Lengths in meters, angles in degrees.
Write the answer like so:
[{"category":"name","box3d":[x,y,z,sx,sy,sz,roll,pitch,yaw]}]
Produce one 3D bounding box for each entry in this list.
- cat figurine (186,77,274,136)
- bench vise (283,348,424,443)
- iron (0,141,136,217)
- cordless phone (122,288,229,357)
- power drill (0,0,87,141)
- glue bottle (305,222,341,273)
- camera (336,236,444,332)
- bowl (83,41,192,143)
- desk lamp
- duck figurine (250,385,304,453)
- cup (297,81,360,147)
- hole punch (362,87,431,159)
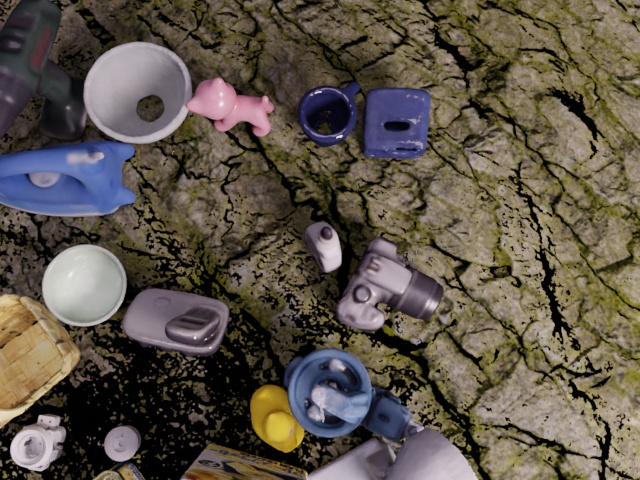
[{"category":"cat figurine","box3d":[-0.140,-0.216,0.900,0.128,0.117,0.067,3,81,-1]},{"category":"bench vise","box3d":[0.050,0.216,0.788,0.207,0.219,0.121,7,81,-1]},{"category":"iron","box3d":[-0.419,-0.102,0.859,0.258,0.141,0.119,-4,81,-3]},{"category":"cordless phone","box3d":[-0.212,0.116,0.811,0.147,0.185,0.094,8,81,-1]},{"category":"power drill","box3d":[-0.417,-0.224,0.845,0.075,0.208,0.230,8,81,0]},{"category":"glue bottle","box3d":[0.008,0.003,0.843,0.037,0.173,0.078,-25,82,-6]},{"category":"camera","box3d":[0.110,0.082,0.872,0.137,0.101,0.143,26,81,2]},{"category":"bowl","box3d":[-0.283,-0.225,0.918,0.167,0.074,0.167,0,81,-2]},{"category":"desk lamp","box3d":[0.095,0.342,0.773,0.203,0.213,0.118,-27,83,-6]},{"category":"duck figurine","box3d":[-0.064,0.266,0.843,0.077,0.086,0.104,-29,83,-6]},{"category":"cup","box3d":[0.018,-0.197,0.915,0.091,0.095,0.118,41,82,5]},{"category":"hole punch","box3d":[0.123,-0.185,0.919,0.108,0.091,0.101,1,81,-2]}]
